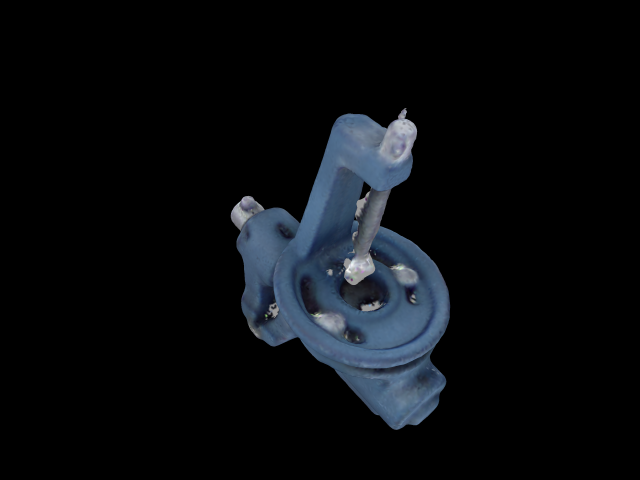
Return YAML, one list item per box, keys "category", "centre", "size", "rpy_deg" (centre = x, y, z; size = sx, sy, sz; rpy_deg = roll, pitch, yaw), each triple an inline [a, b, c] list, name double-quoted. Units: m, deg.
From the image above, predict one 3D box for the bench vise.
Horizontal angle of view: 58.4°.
- category: "bench vise"
  centre: [-0.003, 0.007, 0.392]
  size: [0.206, 0.220, 0.122]
  rpy_deg: [19, 40, 24]
